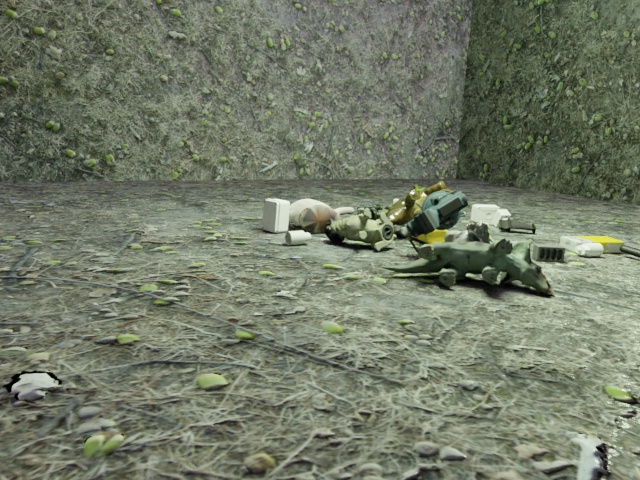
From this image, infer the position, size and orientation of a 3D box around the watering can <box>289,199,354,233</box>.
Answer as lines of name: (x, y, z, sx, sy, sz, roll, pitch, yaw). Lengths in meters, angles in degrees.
watering can: (0.006, -0.095, 1.897, 0.348, 0.103, 0.226, -3, 14, -22)

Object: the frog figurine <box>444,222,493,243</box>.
frog figurine: (0.437, 0.017, 1.563, 0.139, 0.123, 0.157, -30, -7, -44)

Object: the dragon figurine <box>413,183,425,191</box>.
dragon figurine: (0.567, -0.193, 2.526, 0.243, 0.121, 0.414, 13, 14, 7)
